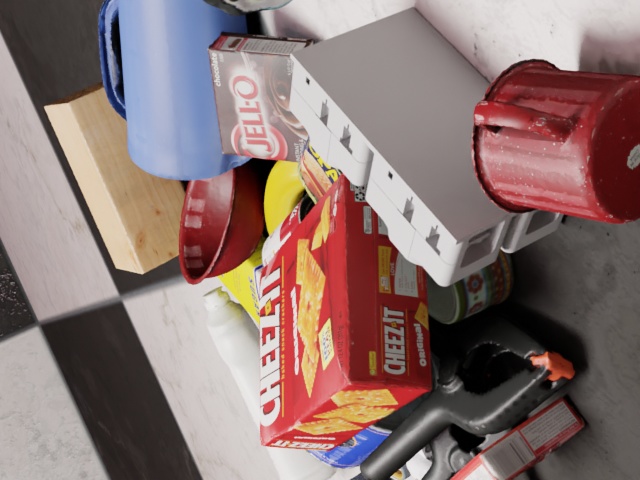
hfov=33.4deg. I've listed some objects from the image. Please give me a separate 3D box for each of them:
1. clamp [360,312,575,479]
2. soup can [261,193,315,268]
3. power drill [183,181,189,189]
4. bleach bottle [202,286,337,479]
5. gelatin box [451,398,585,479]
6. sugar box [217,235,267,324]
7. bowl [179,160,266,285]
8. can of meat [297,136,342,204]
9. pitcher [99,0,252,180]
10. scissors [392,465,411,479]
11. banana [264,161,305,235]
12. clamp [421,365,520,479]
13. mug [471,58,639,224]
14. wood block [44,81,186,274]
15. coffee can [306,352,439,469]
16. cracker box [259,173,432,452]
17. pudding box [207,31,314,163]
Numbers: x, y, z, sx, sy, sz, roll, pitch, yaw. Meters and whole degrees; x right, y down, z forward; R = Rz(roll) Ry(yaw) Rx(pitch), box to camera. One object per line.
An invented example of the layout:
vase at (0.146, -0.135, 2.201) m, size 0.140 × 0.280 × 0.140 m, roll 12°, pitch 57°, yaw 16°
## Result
clamp at (0.107, 0.116, 0.834) m, size 0.210 × 0.036 × 0.164 m, roll -7°, pitch 65°, yaw 55°
soup can at (-0.006, 0.001, 0.988) m, size 0.068 × 0.068 × 0.102 m, roll 61°, pitch 149°, yaw 10°
power drill at (-0.194, -0.116, 1.294) m, size 0.185 × 0.057 × 0.187 m, roll -3°, pitch 113°, yaw 61°
bleach bottle at (-0.068, 0.171, 1.258) m, size 0.251 × 0.068 × 0.102 m, roll 63°, pitch 174°, yaw -7°
gelatin box at (0.149, 0.162, 0.810) m, size 0.030 × 0.089 × 0.073 m, roll 55°, pitch 155°, yaw 16°
sugar box at (-0.070, 0.042, 1.202) m, size 0.176 × 0.048 × 0.093 m, roll 47°, pitch 151°, yaw 38°
bowl at (-0.098, -0.028, 1.131) m, size 0.162 × 0.055 × 0.162 m, roll -40°, pitch 44°, yaw 54°
can of meat at (0.027, -0.055, 0.896) m, size 0.102 × 0.057 × 0.084 m, roll 58°, pitch 158°, yaw 16°
pitcher at (-0.136, -0.191, 1.009) m, size 0.145 × 0.149 × 0.243 m, roll -109°, pitch 14°, yaw -51°
scissors at (0.028, 0.168, 1.118) m, size 0.202 × 0.016 × 0.096 m, roll 45°, pitch 144°, yaw 15°
banana at (-0.027, -0.037, 1.047) m, size 0.070 × 0.037 × 0.198 m, roll 58°, pitch 156°, yaw 15°
clamp at (0.116, 0.184, 0.891) m, size 0.039 × 0.120 × 0.171 m, roll -21°, pitch -72°, yaw -71°
mug at (0.138, -0.057, 0.600) m, size 0.082 × 0.117 × 0.093 m, roll 17°, pitch 90°, yaw 53°
wood block at (-0.220, -0.076, 1.214) m, size 0.091 × 0.090 × 0.206 m, roll 6°, pitch 121°, yaw 58°
coffee can at (0.042, 0.146, 0.989) m, size 0.103 × 0.102 × 0.140 m, roll 59°, pitch 152°, yaw 13°
cracker box at (0.011, 0.063, 0.831) m, size 0.214 × 0.072 × 0.164 m, roll 133°, pitch 141°, yaw -60°
pudding box at (-0.046, -0.125, 0.946) m, size 0.090 × 0.039 × 0.113 m, roll 7°, pitch 128°, yaw 15°
